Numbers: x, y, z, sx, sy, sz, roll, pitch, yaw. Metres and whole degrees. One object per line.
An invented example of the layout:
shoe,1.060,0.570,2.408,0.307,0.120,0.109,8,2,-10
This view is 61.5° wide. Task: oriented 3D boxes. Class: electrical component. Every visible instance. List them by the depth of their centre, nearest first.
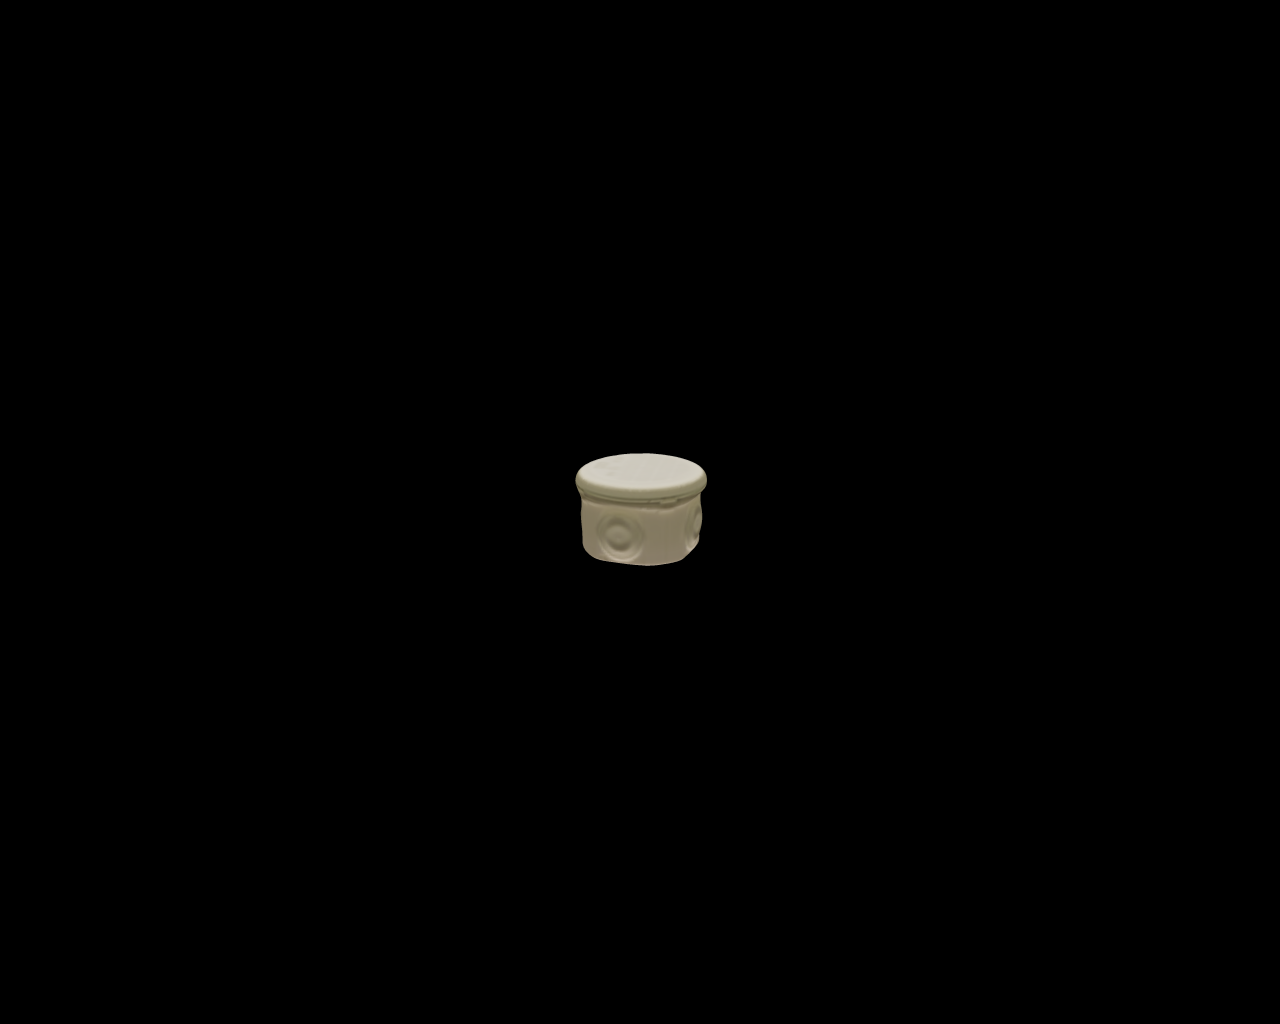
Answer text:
electrical component,0.001,-0.003,0.650,0.080,0.051,0.080,0,18,0
